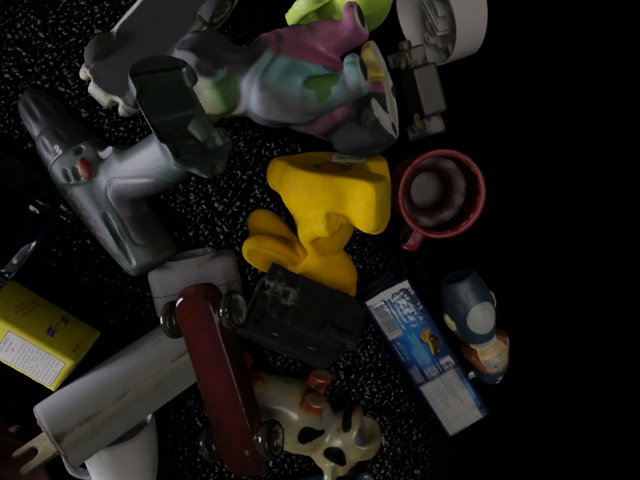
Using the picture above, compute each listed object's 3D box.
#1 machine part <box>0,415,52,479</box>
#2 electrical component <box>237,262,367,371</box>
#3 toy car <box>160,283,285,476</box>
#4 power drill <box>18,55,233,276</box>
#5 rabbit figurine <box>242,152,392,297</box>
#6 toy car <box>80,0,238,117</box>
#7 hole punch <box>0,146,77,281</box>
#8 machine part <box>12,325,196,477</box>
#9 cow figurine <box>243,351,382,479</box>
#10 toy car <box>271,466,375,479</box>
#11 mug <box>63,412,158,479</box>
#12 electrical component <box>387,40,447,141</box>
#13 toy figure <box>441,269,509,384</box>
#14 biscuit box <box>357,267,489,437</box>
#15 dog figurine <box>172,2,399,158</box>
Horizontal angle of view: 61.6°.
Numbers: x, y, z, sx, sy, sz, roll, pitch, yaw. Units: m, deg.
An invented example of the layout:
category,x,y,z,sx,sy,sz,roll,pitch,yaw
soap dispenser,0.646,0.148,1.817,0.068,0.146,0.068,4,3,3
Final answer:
category,x,y,z,sx,sy,sz,roll,pitch,yaw
machine part,-0.355,0.304,0.557,0.087,0.201,0.200,-20,101,-5
electrical component,-0.026,0.091,0.587,0.115,0.134,0.058,25,59,-6
toy car,-0.095,0.139,0.542,0.089,0.053,0.202,-15,96,23
power drill,-0.194,-0.088,0.517,0.207,0.086,0.232,-28,94,33
rabbit figurine,-0.001,-0.002,0.581,0.162,0.122,0.173,-2,119,-2
toy car,-0.163,-0.216,0.555,0.073,0.056,0.201,44,97,-6
hole punch,-0.344,-0.028,0.567,0.142,0.092,0.116,38,65,-8
machine part,-0.205,0.156,0.575,0.243,0.079,0.079,-35,102,-25
cow figurine,-0.024,0.214,0.623,0.195,0.085,0.127,12,117,1
toy car,-0.001,0.344,0.645,0.162,0.103,0.109,-4,100,-6
mug,-0.238,0.255,0.621,0.110,0.081,0.107,-9,110,-7
electrical component,0.102,-0.160,0.574,0.045,0.078,0.102,-19,110,-3
toy figure,0.189,0.111,0.643,0.064,0.058,0.154,-20,104,19
biscuit box,0.120,0.130,0.637,0.059,0.063,0.202,-32,101,2
dog figurine,-0.043,-0.147,0.553,0.219,0.191,0.108,-8,64,21
